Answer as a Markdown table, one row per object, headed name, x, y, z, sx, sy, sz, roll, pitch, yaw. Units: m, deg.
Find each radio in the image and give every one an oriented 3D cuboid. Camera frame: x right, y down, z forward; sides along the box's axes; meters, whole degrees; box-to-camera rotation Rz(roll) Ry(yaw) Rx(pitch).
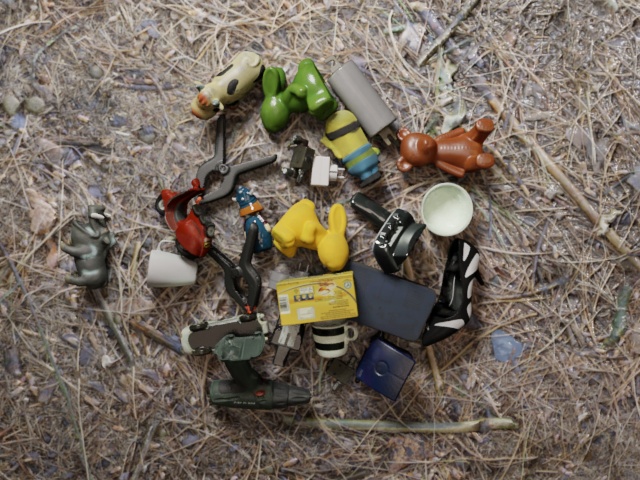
| name | x | y | z | sx | sy | sz | roll | pitch | yaw |
| --- | --- | --- | --- | --- | --- | --- | --- | --- | --- |
| radio | 0.140 | 0.139 | 1.246 | 0.230 | 0.073 | 0.131 | 19 | 91 | -2 |

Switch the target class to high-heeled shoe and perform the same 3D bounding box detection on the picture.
| name | x | y | z | sx | sy | sz | roll | pitch | yaw |
| --- | --- | --- | --- | --- | --- | --- | --- | --- | --- |
| high-heeled shoe | 0.292 | 0.117 | 1.238 | 0.249 | 0.086 | 0.145 | -45 | 113 | -18 |

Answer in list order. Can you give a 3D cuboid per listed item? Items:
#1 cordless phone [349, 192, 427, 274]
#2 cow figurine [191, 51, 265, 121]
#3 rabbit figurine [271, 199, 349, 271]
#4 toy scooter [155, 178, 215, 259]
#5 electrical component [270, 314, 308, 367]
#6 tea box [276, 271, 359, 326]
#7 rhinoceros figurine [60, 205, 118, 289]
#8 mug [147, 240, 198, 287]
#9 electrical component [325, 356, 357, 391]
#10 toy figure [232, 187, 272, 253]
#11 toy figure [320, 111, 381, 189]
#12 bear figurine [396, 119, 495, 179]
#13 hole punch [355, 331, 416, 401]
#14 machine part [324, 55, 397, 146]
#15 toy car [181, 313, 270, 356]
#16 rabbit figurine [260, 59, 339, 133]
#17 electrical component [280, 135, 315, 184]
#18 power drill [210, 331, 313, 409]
| name | x | y | z | sx | sy | sz | roll | pitch | yaw |
| --- | --- | --- | --- | --- | --- | --- | --- | --- | --- |
| cordless phone | 0.133 | -0.027 | 1.220 | 0.184 | 0.088 | 0.146 | 34 | 57 | 5 |
| cow figurine | -0.203 | -0.337 | 1.183 | 0.195 | 0.127 | 0.085 | -43 | 91 | -4 |
| rabbit figurine | -0.002 | -0.004 | 1.211 | 0.173 | 0.121 | 0.162 | 37 | 66 | 16 |
| toy scooter | -0.284 | -0.056 | 1.181 | 0.135 | 0.075 | 0.184 | -42 | 75 | 28 |
| electrical component | -0.076 | 0.230 | 1.246 | 0.075 | 0.048 | 0.119 | 15 | 91 | -4 |
| tea box | -0.004 | 0.126 | 1.174 | 0.170 | 0.068 | 0.098 | -6 | 91 | 3 |
| rhinoceros figurine | -0.513 | 0.016 | 1.201 | 0.112 | 0.073 | 0.190 | 1 | 92 | -2 |
| mug | -0.330 | 0.057 | 1.216 | 0.107 | 0.081 | 0.109 | 9 | 83 | -15 |
| electrical component | 0.045 | 0.307 | 1.269 | 0.063 | 0.021 | 0.094 | 32 | 90 | -4 |
| toy figure | -0.154 | -0.048 | 1.230 | 0.064 | 0.058 | 0.154 | -17 | 88 | -7 |
| toy figure | 0.079 | -0.209 | 1.222 | 0.082 | 0.089 | 0.180 | -32 | 89 | -47 |
| bear figurine | 0.278 | -0.210 | 1.219 | 0.196 | 0.132 | 0.120 | 7 | 80 | -9 |
| hole punch | 0.152 | 0.296 | 1.244 | 0.116 | 0.092 | 0.142 | 27 | 94 | 0 |
| machine part | 0.096 | -0.320 | 1.227 | 0.079 | 0.079 | 0.243 | -38 | 92 | -2 |
| toy car | -0.217 | 0.216 | 1.234 | 0.202 | 0.056 | 0.073 | -10 | 86 | -5 |
| rabbit figurine | -0.068 | -0.315 | 1.200 | 0.170 | 0.121 | 0.159 | -30 | 98 | 12 |
| electrical component | -0.052 | -0.185 | 1.229 | 0.045 | 0.078 | 0.102 | 16 | 97 | -28 |
| power drill | -0.140 | 0.299 | 1.198 | 0.232 | 0.086 | 0.207 | -5 | 132 | 5 |
